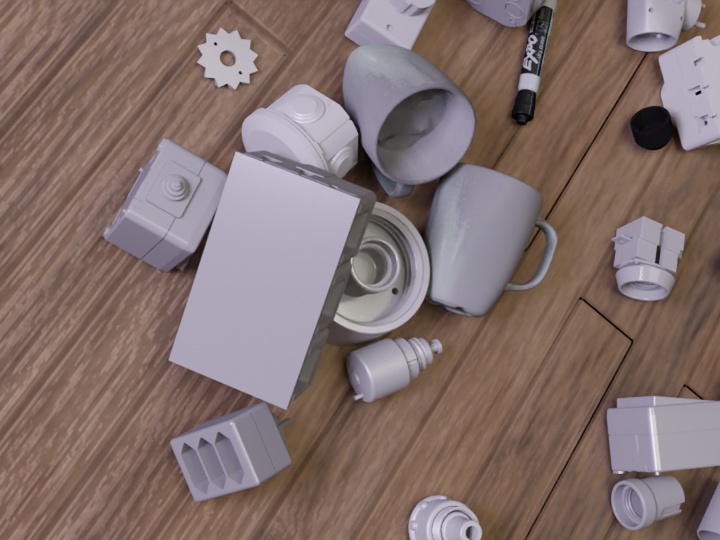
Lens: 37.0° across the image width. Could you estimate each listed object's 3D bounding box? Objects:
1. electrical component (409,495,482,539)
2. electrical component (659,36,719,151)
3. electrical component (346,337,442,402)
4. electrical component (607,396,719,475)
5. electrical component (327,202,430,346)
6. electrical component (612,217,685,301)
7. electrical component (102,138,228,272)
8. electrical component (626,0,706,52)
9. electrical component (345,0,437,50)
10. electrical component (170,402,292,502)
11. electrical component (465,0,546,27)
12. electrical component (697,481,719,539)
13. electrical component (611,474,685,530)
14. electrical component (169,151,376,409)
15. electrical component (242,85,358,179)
[{"bbox_3d":[0.068,0.191,0.792,0.048,0.062,0.048,4,80,-22],"label":"electrical component"},{"bbox_3d":[0.305,-0.156,0.950,0.050,0.056,0.089,-13,87,-24],"label":"electrical component"},{"bbox_3d":[0.026,0.070,0.807,0.078,0.040,0.040,-20,89,-24],"label":"electrical component"},{"bbox_3d":[0.259,0.132,0.880,0.096,0.062,0.061,-1,82,-22],"label":"electrical component"},{"bbox_3d":[0.000,0.000,0.796,0.108,0.060,0.108,4,80,-22],"label":"electrical component"},{"bbox_3d":[0.242,-0.007,0.906,0.066,0.048,0.055,21,67,-18],"label":"electrical component"},{"bbox_3d":[-0.127,-0.042,0.731,0.061,0.096,0.061,30,70,-15],"label":"electrical component"},{"bbox_3d":[0.275,-0.234,0.957,0.079,0.043,0.077,9,78,-21],"label":"electrical component"},{"bbox_3d":[0.037,-0.215,0.838,0.047,0.076,0.083,31,71,-15],"label":"electrical component"},{"bbox_3d":[-0.078,0.120,0.747,0.077,0.066,0.047,-24,91,-53],"label":"electrical component"},{"bbox_3d":[0.121,-0.242,0.876,0.080,0.080,0.051,38,75,-13],"label":"electrical component"},{"bbox_3d":[0.328,0.217,0.879,0.099,0.099,0.064,40,76,-12],"label":"electrical component"},{"bbox_3d":[0.235,0.187,0.875,0.046,0.040,0.040,-6,84,-28],"label":"electrical component"},{"bbox_3d":[-0.058,0.004,0.730,0.089,0.062,0.150,22,102,9],"label":"electrical component"},{"bbox_3d":[-0.043,-0.090,0.784,0.051,0.080,0.080,-44,99,-28],"label":"electrical component"}]
